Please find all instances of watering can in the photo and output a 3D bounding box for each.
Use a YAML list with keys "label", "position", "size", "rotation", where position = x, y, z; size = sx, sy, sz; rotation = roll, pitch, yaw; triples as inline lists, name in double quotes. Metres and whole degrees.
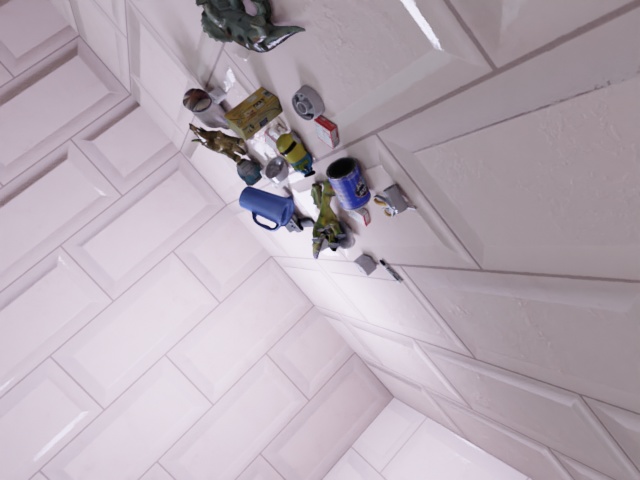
- label: "watering can"
  position: [-0.438, -0.526, 2.161]
  size: [0.351, 0.104, 0.221]
  rotation: [27, 172, 31]

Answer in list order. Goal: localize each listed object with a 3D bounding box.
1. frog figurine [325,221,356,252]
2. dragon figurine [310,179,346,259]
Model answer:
- label: "frog figurine"
  position: [0.090, -0.016, 2.080]
  size: [0.139, 0.121, 0.159]
  rotation: [33, -164, 30]
- label: "dragon figurine"
  position: [0.006, -0.098, 1.953]
  size: [0.403, 0.122, 0.247]
  rotation: [125, 140, -62]
